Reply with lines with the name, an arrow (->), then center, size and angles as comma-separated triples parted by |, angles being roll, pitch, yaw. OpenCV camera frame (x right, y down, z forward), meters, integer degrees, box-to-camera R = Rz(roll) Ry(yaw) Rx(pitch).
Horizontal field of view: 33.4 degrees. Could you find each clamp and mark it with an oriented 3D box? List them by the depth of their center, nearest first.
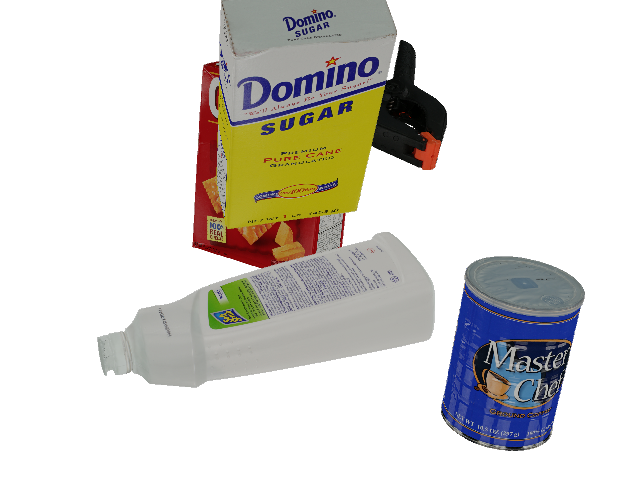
clamp -> 0.046, -0.119, 0.911 | 0.120, 0.039, 0.171 | -11, 40, -10

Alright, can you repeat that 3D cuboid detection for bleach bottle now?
bleach bottle -> -0.044, 0.058, 0.815 | 0.250, 0.068, 0.103 | -11, 30, -17

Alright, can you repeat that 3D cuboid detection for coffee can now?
coffee can -> 0.168, 0.098, 0.943 | 0.103, 0.140, 0.103 | 6, 24, -3

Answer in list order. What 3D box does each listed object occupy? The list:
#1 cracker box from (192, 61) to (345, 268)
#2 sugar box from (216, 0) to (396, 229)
cracker box -> -0.054, -0.077, 1.164 | 0.164, 0.214, 0.072 | 17, 24, 27
sugar box -> -0.014, -0.075, 0.646 | 0.093, 0.048, 0.176 | -9, -28, -11
